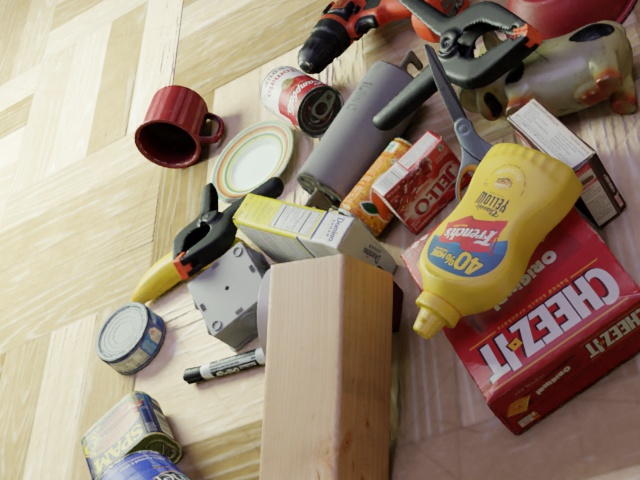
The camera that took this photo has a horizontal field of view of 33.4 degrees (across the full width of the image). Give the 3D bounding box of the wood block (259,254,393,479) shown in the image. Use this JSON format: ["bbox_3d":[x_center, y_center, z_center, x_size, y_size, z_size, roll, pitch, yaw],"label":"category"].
[{"bbox_3d":[0.009,0.127,1.002,0.091,0.090,0.206,-10,70,34],"label":"wood block"}]

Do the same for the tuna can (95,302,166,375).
[{"bbox_3d":[-0.232,0.119,1.303,0.086,0.033,0.086,-23,45,24],"label":"tuna can"}]

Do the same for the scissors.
[{"bbox_3d":[0.168,-0.110,1.087,0.096,0.016,0.202,-9,88,14],"label":"scissors"}]

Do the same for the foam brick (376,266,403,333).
[{"bbox_3d":[0.039,0.068,1.100,0.078,0.053,0.051,-16,47,32],"label":"foam brick"}]

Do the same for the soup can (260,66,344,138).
[{"bbox_3d":[-0.023,-0.176,1.349,0.068,0.068,0.102,-48,39,-4],"label":"soup can"}]

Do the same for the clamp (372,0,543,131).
[{"bbox_3d":[0.143,-0.212,1.139,0.210,0.036,0.164,-11,68,45],"label":"clamp"}]

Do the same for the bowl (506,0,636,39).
[{"bbox_3d":[0.271,-0.281,1.197,0.162,0.055,0.162,-23,44,24],"label":"bowl"}]

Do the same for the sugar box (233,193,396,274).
[{"bbox_3d":[-0.007,0.001,1.165,0.177,0.093,0.048,12,65,44],"label":"sugar box"}]

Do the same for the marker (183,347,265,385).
[{"bbox_3d":[-0.103,0.140,1.187,0.121,0.020,0.020,-19,46,28],"label":"marker"}]

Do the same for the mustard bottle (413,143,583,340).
[{"bbox_3d":[0.143,0.006,0.947,0.096,0.058,0.191,26,77,44],"label":"mustard bottle"}]

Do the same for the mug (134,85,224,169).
[{"bbox_3d":[-0.189,-0.158,1.468,0.117,0.093,0.081,4,50,8],"label":"mug"}]

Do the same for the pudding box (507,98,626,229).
[{"bbox_3d":[0.236,-0.075,1.024,0.039,0.090,0.114,-41,41,4],"label":"pudding box"}]

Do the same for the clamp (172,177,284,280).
[{"bbox_3d":[-0.115,-0.020,1.264,0.120,0.039,0.171,-14,35,32],"label":"clamp"}]

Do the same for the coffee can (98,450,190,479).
[{"bbox_3d":[-0.150,0.282,1.040,0.102,0.102,0.141,-53,40,-9],"label":"coffee can"}]

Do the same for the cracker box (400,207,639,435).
[{"bbox_3d":[0.186,0.044,0.980,0.164,0.072,0.214,-38,41,10],"label":"cracker box"}]

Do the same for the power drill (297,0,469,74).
[{"bbox_3d":[0.077,-0.274,1.332,0.188,0.057,0.184,2,45,39],"label":"power drill"}]

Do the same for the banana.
[{"bbox_3d":[-0.153,0.031,1.307,0.198,0.037,0.069,-14,49,32],"label":"banana"}]

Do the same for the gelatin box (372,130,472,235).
[{"bbox_3d":[0.110,-0.061,1.133,0.089,0.073,0.030,-44,40,0],"label":"gelatin box"}]

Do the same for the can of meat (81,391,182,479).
[{"bbox_3d":[-0.210,0.228,1.175,0.102,0.057,0.084,-42,37,3],"label":"can of meat"}]
